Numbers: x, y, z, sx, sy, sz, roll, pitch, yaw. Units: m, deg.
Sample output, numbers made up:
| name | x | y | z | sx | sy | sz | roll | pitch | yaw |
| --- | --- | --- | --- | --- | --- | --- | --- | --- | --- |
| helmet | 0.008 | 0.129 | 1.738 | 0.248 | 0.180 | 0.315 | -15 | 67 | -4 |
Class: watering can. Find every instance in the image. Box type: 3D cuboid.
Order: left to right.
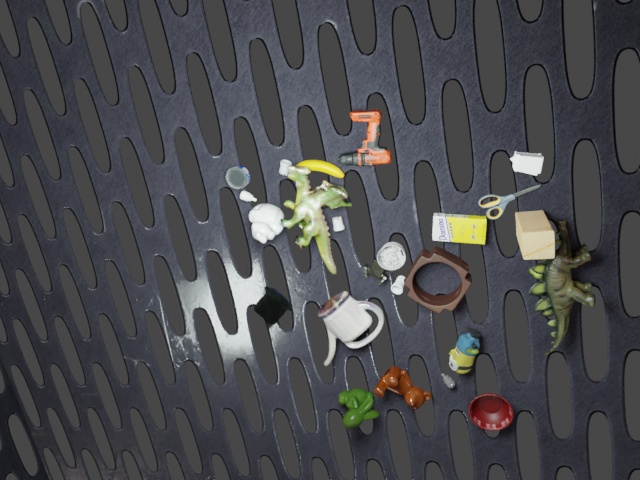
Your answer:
| name | x | y | z | sx | sy | sz | roll | pitch | yaw |
| --- | --- | --- | --- | --- | --- | --- | --- | --- | --- |
| watering can | 0.080 | 0.333 | 1.965 | 0.343 | 0.105 | 0.224 | -41 | 93 | 23 |

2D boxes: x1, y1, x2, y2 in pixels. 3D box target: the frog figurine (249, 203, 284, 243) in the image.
| name | x | y | z | sx | sy | sz | roll | pitch | yaw |
| --- | --- | --- | --- | --- | --- | --- | --- | --- | --- |
| frog figurine | -0.202 | -0.064 | 1.880 | 0.137 | 0.162 | 0.121 | 37 | 113 | 0 |

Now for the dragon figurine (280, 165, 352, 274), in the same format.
| name | x | y | z | sx | sy | sz | roll | pitch | yaw |
| --- | --- | --- | --- | --- | --- | --- | --- | --- | --- |
| dragon figurine | 0.006 | -0.092 | 1.828 | 0.240 | 0.124 | 0.409 | -37 | 96 | 26 |
